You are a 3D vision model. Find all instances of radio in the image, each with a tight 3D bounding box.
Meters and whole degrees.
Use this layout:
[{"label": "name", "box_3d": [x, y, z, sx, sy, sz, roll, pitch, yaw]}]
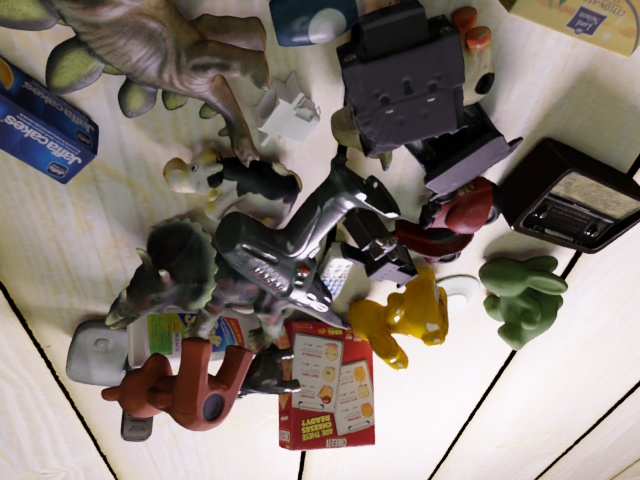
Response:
[{"label": "radio", "box_3d": [0.386, -0.057, 0.819, 0.229, 0.073, 0.131, 15, 131, -29]}]

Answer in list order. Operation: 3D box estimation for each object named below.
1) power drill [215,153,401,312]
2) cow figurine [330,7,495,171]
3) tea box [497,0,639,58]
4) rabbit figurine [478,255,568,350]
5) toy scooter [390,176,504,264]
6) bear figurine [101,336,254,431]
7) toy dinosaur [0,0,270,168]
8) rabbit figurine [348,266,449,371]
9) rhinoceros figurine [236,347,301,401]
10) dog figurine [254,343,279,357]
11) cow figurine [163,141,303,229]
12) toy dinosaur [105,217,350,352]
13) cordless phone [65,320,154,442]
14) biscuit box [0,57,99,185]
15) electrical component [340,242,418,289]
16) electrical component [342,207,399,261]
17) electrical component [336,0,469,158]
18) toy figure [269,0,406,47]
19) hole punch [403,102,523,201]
[{"label": "power drill", "box_3d": [-0.001, -0.002, 0.685, 0.207, 0.086, 0.232, -37, 136, 24]}, {"label": "cow figurine", "box_3d": [0.103, -0.162, 0.614, 0.195, 0.086, 0.127, -23, 133, 8]}, {"label": "tea box", "box_3d": [0.252, -0.255, 0.538, 0.169, 0.098, 0.068, 7, 136, -26]}, {"label": "rabbit figurine", "box_3d": [0.357, 0.095, 0.957, 0.159, 0.121, 0.170, -28, 124, 24]}, {"label": "toy scooter", "box_3d": [0.176, -0.025, 0.798, 0.135, 0.075, 0.183, 4, 141, -19]}, {"label": "bear figurine", "box_3d": [-0.208, 0.196, 0.763, 0.196, 0.132, 0.120, 3, 164, 41]}, {"label": "toy dinosaur", "box_3d": [-0.184, -0.223, 0.444, 0.199, 0.105, 0.470, -21, 135, 12]}, {"label": "rabbit figurine", "box_3d": [0.132, 0.142, 0.933, 0.173, 0.162, 0.121, -8, 152, 22]}, {"label": "rhinoceros figurine", "box_3d": [-0.104, 0.226, 0.878, 0.112, 0.073, 0.190, -8, 166, -27]}, {"label": "dog figurine", "box_3d": [-0.053, 0.277, 1.071, 0.190, 0.121, 0.172, 15, 130, -11]}, {"label": "cow figurine", "box_3d": [-0.103, -0.071, 0.664, 0.167, 0.068, 0.098, 24, 122, -40]}, {"label": "toy dinosaur", "box_3d": [-0.103, 0.065, 0.792, 0.405, 0.131, 0.192, 3, 138, -28]}, {"label": "cordless phone", "box_3d": [-0.327, 0.226, 0.849, 0.146, 0.184, 0.088, 16, 136, -31]}, {"label": "biscuit box", "box_3d": [-0.320, -0.138, 0.530, 0.063, 0.059, 0.202, -33, 137, 20]}, {"label": "electrical component", "box_3d": [0.090, 0.022, 0.826, 0.119, 0.075, 0.048, 26, 126, -34]}, {"label": "electrical component", "box_3d": [0.072, -0.017, 0.762, 0.078, 0.102, 0.045, -5, 149, -51]}, {"label": "electrical component", "box_3d": [0.080, -0.159, 0.526, 0.115, 0.058, 0.134, -18, 128, 5]}, {"label": "toy figure", "box_3d": [0.028, -0.232, 0.532, 0.154, 0.057, 0.064, -16, 178, -1]}, {"label": "hole punch", "box_3d": [0.172, -0.123, 0.688, 0.142, 0.092, 0.115, -37, 158, 19]}]
